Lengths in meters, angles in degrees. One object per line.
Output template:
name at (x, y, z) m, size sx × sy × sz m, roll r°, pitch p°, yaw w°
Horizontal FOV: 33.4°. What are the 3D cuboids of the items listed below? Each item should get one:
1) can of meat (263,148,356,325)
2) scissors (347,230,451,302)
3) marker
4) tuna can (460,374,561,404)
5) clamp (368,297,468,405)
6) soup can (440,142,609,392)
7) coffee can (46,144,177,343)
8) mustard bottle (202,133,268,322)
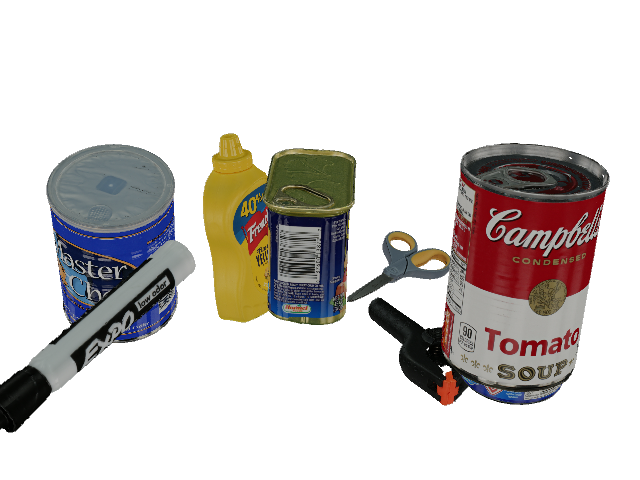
can of meat at (-0.007, -0.004, 0.707) m, size 0.057 × 0.084 × 0.102 m, roll 3°, pitch 25°, yaw 1°
scissors at (0.076, 0.028, 1.271) m, size 0.201 × 0.016 × 0.096 m, roll -10°, pitch 41°, yaw -42°
marker at (-0.099, 0.040, 0.464) m, size 0.020 × 0.020 × 0.121 m, roll 0°, pitch 33°, yaw 42°
tuna can at (0.156, 0.096, 0.864) m, size 0.086 × 0.034 × 0.086 m, roll 1°, pitch 28°, yaw -1°
clamp at (0.125, 0.104, 1.076) m, size 0.120 × 0.039 × 0.171 m, roll -9°, pitch 31°, yaw -9°
soup can at (0.095, 0.012, 0.512) m, size 0.068 × 0.102 × 0.068 m, roll 3°, pitch 24°, yaw -1°
coffee can at (-0.174, 0.004, 0.910) m, size 0.103 × 0.140 × 0.103 m, roll 3°, pitch 44°, yaw -3°
mustard bottle at (-0.082, -0.018, 1.114) m, size 0.058 × 0.191 × 0.096 m, roll 7°, pitch 26°, yaw 30°
